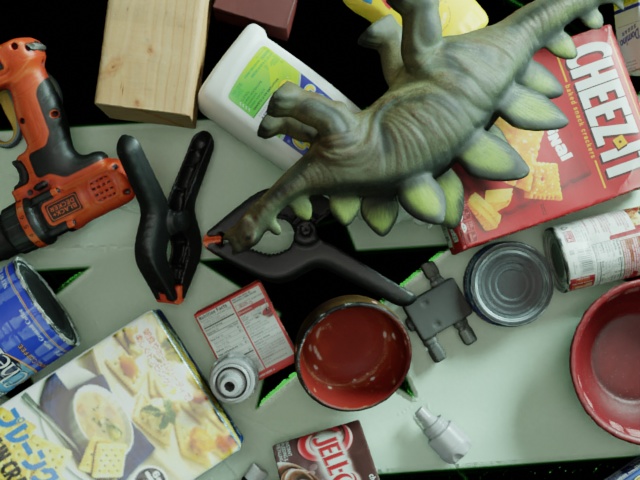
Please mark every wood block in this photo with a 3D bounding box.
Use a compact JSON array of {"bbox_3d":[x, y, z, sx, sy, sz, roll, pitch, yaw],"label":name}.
[{"bbox_3d":[-0.152,-0.219,1.023,0.090,0.091,0.206,7,88,-2],"label":"wood block"}]

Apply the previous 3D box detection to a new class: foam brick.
[{"bbox_3d":[-0.061,-0.235,1.045,0.078,0.053,0.051,17,88,-2],"label":"foam brick"}]

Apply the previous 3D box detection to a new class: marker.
[{"bbox_3d":[-0.094,0.273,1.046,0.020,0.020,0.121,36,87,-1],"label":"marker"}]

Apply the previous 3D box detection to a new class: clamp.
[{"bbox_3d":[-0.007,0.001,1.045,0.210,0.036,0.164,-13,80,-2],"label":"clamp"},{"bbox_3d":[-0.140,-0.027,1.029,0.039,0.120,0.171,11,112,40],"label":"clamp"}]

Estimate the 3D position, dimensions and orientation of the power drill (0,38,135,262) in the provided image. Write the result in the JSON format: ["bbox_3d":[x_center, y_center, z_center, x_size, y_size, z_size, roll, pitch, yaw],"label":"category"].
[{"bbox_3d":[-0.290,-0.084,1.018,0.184,0.057,0.187,-25,98,6],"label":"power drill"}]

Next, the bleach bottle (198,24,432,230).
[{"bbox_3d":[0.011,-0.097,1.018,0.251,0.068,0.102,34,77,6],"label":"bleach bottle"}]

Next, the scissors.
[{"bbox_3d":[-0.315,-0.192,1.052,0.096,0.016,0.202,-13,90,0],"label":"scissors"}]

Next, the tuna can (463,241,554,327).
[{"bbox_3d":[0.187,0.044,1.056,0.086,0.034,0.086,0,88,-2],"label":"tuna can"}]

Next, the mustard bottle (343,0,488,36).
[{"bbox_3d":[0.070,-0.255,1.048,0.096,0.058,0.191,-41,90,-2],"label":"mustard bottle"}]

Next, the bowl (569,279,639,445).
[{"bbox_3d":[0.318,0.118,1.048,0.162,0.055,0.162,0,89,-2],"label":"bowl"}]

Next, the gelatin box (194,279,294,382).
[{"bbox_3d":[-0.071,0.094,1.047,0.073,0.030,0.089,-28,90,-1],"label":"gelatin box"}]

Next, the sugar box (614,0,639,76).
[{"bbox_3d":[0.335,-0.252,1.054,0.093,0.048,0.176,-3,91,-24],"label":"sugar box"}]

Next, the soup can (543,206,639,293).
[{"bbox_3d":[0.278,0.009,1.043,0.102,0.068,0.068,-13,89,-2],"label":"soup can"}]

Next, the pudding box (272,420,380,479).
[{"bbox_3d":[0.010,0.230,1.008,0.090,0.113,0.039,-17,128,-2],"label":"pudding box"}]

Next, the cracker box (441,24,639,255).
[{"bbox_3d":[0.204,-0.097,1.041,0.213,0.072,0.164,-19,88,-3],"label":"cracker box"}]

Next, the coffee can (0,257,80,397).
[{"bbox_3d":[-0.313,0.096,1.001,0.140,0.103,0.103,-34,90,-3],"label":"coffee can"}]

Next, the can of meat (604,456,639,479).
[{"bbox_3d":[0.313,0.273,1.044,0.084,0.057,0.102,-32,90,-6],"label":"can of meat"}]
